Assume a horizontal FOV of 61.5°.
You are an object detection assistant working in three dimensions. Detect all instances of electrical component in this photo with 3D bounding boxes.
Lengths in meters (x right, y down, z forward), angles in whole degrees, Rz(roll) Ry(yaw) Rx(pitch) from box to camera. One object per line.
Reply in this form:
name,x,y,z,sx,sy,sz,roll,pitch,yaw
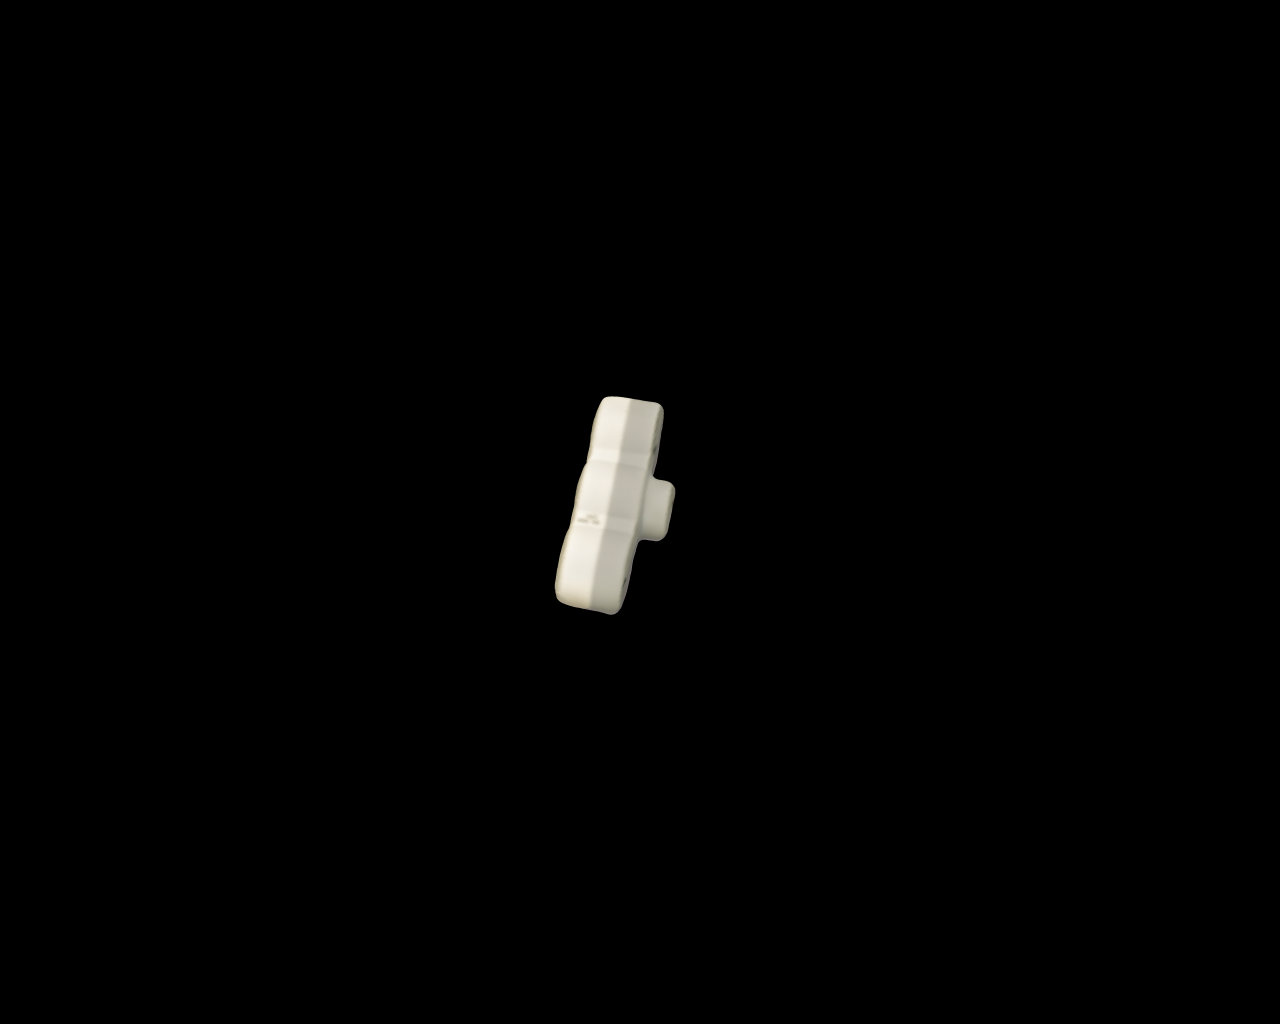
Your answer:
electrical component,0.001,-0.003,0.650,0.074,0.138,0.052,11,-24,5
